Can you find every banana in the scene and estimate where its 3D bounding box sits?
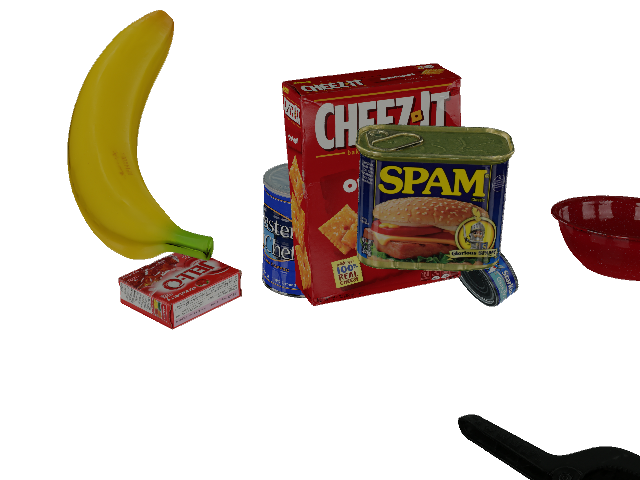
[{"bbox_3d":[-0.106,-0.057,0.592,0.069,0.198,0.037,-5,-39,-12],"label":"banana"}]

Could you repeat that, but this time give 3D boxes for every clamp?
[{"bbox_3d":[0.195,0.214,0.873,0.210,0.036,0.164,3,38,24],"label":"clamp"}]

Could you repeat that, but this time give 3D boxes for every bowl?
[{"bbox_3d":[0.311,0.000,1.070,0.162,0.055,0.162,1,17,-1],"label":"bowl"}]

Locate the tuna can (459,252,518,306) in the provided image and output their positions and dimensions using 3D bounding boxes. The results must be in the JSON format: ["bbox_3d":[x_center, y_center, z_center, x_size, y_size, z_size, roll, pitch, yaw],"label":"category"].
[{"bbox_3d":[0.196,0.037,1.284,0.033,0.086,0.086,-36,10,-15],"label":"tuna can"}]

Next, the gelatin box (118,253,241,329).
[{"bbox_3d":[-0.128,0.042,0.978,0.073,0.030,0.089,22,34,37],"label":"gelatin box"}]

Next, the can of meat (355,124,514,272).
[{"bbox_3d":[0.073,-0.028,0.709,0.102,0.084,0.057,2,25,3],"label":"can of meat"}]

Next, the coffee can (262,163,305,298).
[{"bbox_3d":[-0.021,-0.014,1.327,0.103,0.140,0.103,2,26,-1],"label":"coffee can"}]

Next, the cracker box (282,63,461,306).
[{"bbox_3d":[0.054,-0.055,1.049,0.164,0.214,0.072,-9,23,-15],"label":"cracker box"}]
